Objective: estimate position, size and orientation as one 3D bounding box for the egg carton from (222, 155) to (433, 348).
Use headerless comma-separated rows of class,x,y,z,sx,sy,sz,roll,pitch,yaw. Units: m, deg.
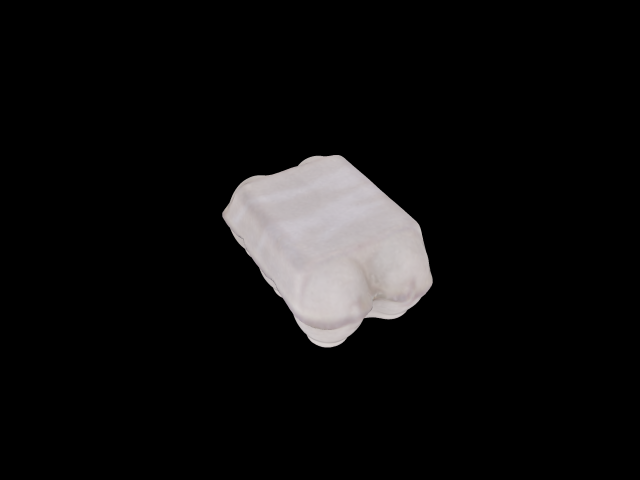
egg carton,0.004,0.001,0.400,0.107,0.069,0.150,-22,45,-23
